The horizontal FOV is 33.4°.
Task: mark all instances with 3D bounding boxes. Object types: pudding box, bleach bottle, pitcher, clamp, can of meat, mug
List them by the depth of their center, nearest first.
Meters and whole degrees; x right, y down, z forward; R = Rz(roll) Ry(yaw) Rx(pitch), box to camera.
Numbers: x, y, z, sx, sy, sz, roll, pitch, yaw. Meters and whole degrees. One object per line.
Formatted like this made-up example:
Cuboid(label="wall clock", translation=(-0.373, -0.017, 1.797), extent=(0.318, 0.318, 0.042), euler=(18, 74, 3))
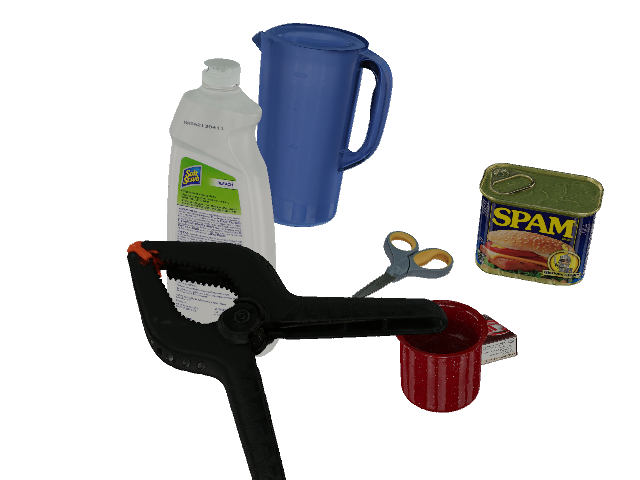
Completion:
Cuboid(label="clamp", translation=(-0.036, 0.053, 0.677), extent=(0.210, 0.164, 0.036), euler=(38, -23, 29))
Cuboid(label="bleach bottle", translation=(-0.080, -0.028, 0.910), extent=(0.102, 0.251, 0.068), euler=(8, 24, 9))
Cuboid(label="can of meat", translation=(0.186, -0.012, 0.926), extent=(0.102, 0.084, 0.057), euler=(11, 39, 14))
Cuboid(label="mug", translation=(0.129, 0.114, 1.092), extent=(0.093, 0.081, 0.117), euler=(19, 39, 30))
Cuboid(label="pitcher", translation=(-0.010, -0.142, 1.339), extent=(0.144, 0.243, 0.149), euler=(-3, 25, -22))
Cuboid(label="pudding box", translation=(0.213, 0.148, 1.536), extent=(0.113, 0.039, 0.090), euler=(-14, 19, -17))

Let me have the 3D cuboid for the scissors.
Cuboid(label="scissors", translation=(0.078, 0.027, 1.262), extent=(0.201, 0.016, 0.096), euler=(-10, 40, -44))
